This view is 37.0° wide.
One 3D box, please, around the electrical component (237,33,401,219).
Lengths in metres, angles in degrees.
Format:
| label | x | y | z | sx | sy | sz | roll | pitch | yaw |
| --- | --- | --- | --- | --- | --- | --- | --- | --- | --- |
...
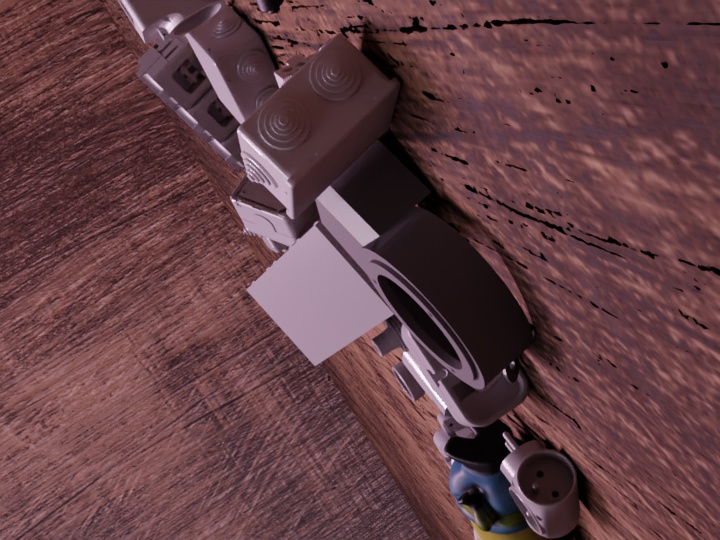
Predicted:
| label | x | y | z | sx | sy | sz | roll | pitch | yaw |
| --- | --- | --- | --- | --- | --- | --- | --- | --- | --- |
| electrical component | -0.026 | -0.085 | 0.641 | 0.048 | 0.100 | 0.099 | 45 | 172 | 4 |

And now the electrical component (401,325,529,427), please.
| label | x | y | z | sx | sy | sz | roll | pitch | yaw |
| --- | --- | --- | --- | --- | --- | --- | --- | --- | --- |
| electrical component | 0.074 | 0.064 | 0.779 | 0.095 | 0.054 | 0.059 | 57 | 173 | 5 |

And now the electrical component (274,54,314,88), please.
| label | x | y | z | sx | sy | sz | roll | pitch | yaw |
| --- | --- | --- | --- | --- | --- | --- | --- | --- | --- |
| electrical component | -0.027 | -0.112 | 0.736 | 0.066 | 0.048 | 0.055 | 46 | 159 | 55 |

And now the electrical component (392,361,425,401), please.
| label | x | y | z | sx | sy | sz | roll | pitch | yaw |
| --- | --- | --- | --- | --- | --- | --- | --- | --- | --- |
| electrical component | 0.061 | 0.099 | 1.047 | 0.040 | 0.046 | 0.040 | 56 | 173 | 11 |

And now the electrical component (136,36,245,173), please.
| label | x | y | z | sx | sy | sz | roll | pitch | yaw |
| --- | --- | --- | --- | --- | --- | --- | --- | --- | --- |
| electrical component | -0.159 | -0.175 | 1.131 | 0.150 | 0.061 | 0.089 | 44 | -179 | -31 |

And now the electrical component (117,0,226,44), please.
| label | x | y | z | sx | sy | sz | roll | pitch | yaw |
| --- | --- | --- | --- | --- | --- | --- | --- | --- | --- |
| electrical component | -0.146 | -0.225 | 0.867 | 0.055 | 0.089 | 0.050 | 58 | 173 | -3 |

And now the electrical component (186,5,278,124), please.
| label | x | y | z | sx | sy | sz | roll | pitch | yaw |
| --- | --- | --- | --- | --- | --- | --- | --- | --- | --- |
| electrical component | -0.108 | -0.181 | 0.968 | 0.099 | 0.048 | 0.099 | 50 | 169 | 47 |

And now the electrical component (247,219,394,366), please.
| label | x | y | z | sx | sy | sz | roll | pitch | yaw |
| --- | --- | --- | --- | --- | --- | --- | --- | --- | --- |
| electrical component | -0.017 | 0.007 | 0.864 | 0.089 | 0.062 | 0.150 | 48 | 147 | -2 |

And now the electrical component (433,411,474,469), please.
| label | x | y | z | sx | sy | sz | roll | pitch | yaw |
| --- | --- | --- | --- | --- | --- | --- | --- | --- | --- |
| electrical component | 0.107 | 0.168 | 0.997 | 0.078 | 0.058 | 0.057 | 60 | 175 | -20 |

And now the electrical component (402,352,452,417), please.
| label | x | y | z | sx | sy | sz | roll | pitch | yaw |
| --- | --- | --- | --- | --- | --- | --- | --- | --- | --- |
| electrical component | 0.076 | 0.096 | 0.942 | 0.081 | 0.043 | 0.043 | 52 | 171 | 38 |

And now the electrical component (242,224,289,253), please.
| label | x | y | z | sx | sy | sz | roll | pitch | yaw |
| --- | --- | --- | --- | --- | --- | --- | --- | --- | --- |
| electrical component | -0.069 | -0.054 | 1.058 | 0.061 | 0.096 | 0.062 | 58 | 173 | -10 |

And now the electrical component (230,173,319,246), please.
| label | x | y | z | sx | sy | sz | roll | pitch | yaw |
| --- | --- | --- | --- | --- | --- | --- | --- | --- | --- |
| electrical component | -0.058 | -0.073 | 0.941 | 0.062 | 0.096 | 0.061 | 21 | 156 | 25 |

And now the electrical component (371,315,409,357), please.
| label | x | y | z | sx | sy | sz | roll | pitch | yaw |
| --- | --- | --- | --- | --- | --- | --- | --- | --- | --- |
| electrical component | 0.040 | 0.050 | 0.912 | 0.043 | 0.062 | 0.043 | 56 | 173 | 11 |

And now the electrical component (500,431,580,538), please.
| label | x | y | z | sx | sy | sz | roll | pitch | yaw |
| --- | --- | --- | --- | --- | --- | --- | --- | --- | --- |
| electrical component | 0.133 | 0.157 | 0.819 | 0.079 | 0.044 | 0.077 | 53 | 172 | 32 |
